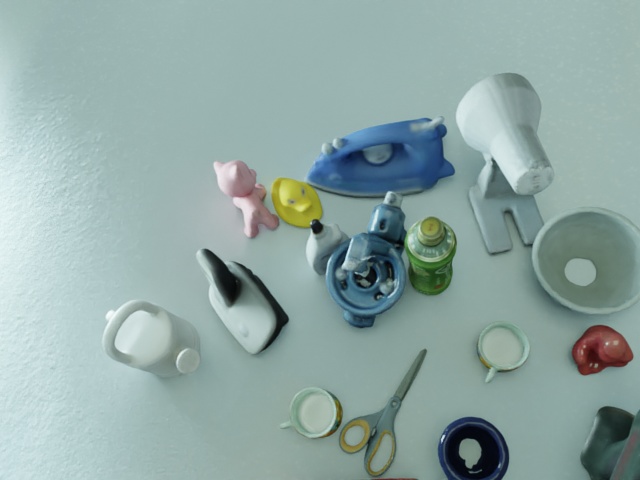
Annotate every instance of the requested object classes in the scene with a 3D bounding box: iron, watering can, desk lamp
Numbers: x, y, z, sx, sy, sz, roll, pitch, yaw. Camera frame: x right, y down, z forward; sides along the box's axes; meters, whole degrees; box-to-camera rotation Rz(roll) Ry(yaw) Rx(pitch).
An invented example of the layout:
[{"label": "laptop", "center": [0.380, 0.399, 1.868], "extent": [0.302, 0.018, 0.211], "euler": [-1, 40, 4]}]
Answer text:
[{"label": "iron", "center": [0.089, -0.146, 0.949], "extent": [0.258, 0.142, 0.118], "euler": [-9, 69, 7]}, {"label": "watering can", "center": [-0.257, 0.149, 0.875], "extent": [0.172, 0.194, 0.101], "euler": [3, 71, 11]}, {"label": "desk lamp", "center": [0.286, -0.113, 0.863], "extent": [0.118, 0.214, 0.203], "euler": [-16, 68, 5]}]

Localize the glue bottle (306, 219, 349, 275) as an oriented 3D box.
[{"label": "glue bottle", "center": [0.008, 0.003, 0.892], "extent": [0.078, 0.173, 0.037], "euler": [-26, 68, 0]}]

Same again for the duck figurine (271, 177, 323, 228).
[{"label": "duck figurine", "center": [-0.046, -0.076, 0.977], "extent": [0.077, 0.086, 0.104], "euler": [-43, 69, -7]}]

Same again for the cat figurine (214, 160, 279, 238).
[{"label": "cat figurine", "center": [-0.130, -0.081, 0.977], "extent": [0.067, 0.118, 0.127], "euler": [-27, 68, 0]}]

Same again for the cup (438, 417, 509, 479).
[{"label": "cup", "center": [0.203, 0.306, 0.789], "extent": [0.091, 0.095, 0.118], "euler": [26, 77, 18]}]

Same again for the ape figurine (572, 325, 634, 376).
[{"label": "ape figurine", "center": [0.404, 0.154, 0.810], "extent": [0.077, 0.092, 0.076], "euler": [17, 74, 16]}]

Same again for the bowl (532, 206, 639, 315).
[{"label": "bowl", "center": [0.402, 0.038, 0.862], "extent": [0.167, 0.075, 0.167], "euler": [-3, 70, 9]}]

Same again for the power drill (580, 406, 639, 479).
[{"label": "power drill", "center": [0.399, 0.251, 0.712], "extent": [0.075, 0.209, 0.230], "euler": [24, 76, 18]}]

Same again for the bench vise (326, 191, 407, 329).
[{"label": "bench vise", "center": [0.067, 0.013, 0.852], "extent": [0.121, 0.220, 0.207], "euler": [-1, 70, 10]}]

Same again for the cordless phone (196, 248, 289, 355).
[{"label": "cordless phone", "center": [-0.129, 0.091, 0.878], "extent": [0.094, 0.185, 0.147], "euler": [-42, 69, -6]}]
